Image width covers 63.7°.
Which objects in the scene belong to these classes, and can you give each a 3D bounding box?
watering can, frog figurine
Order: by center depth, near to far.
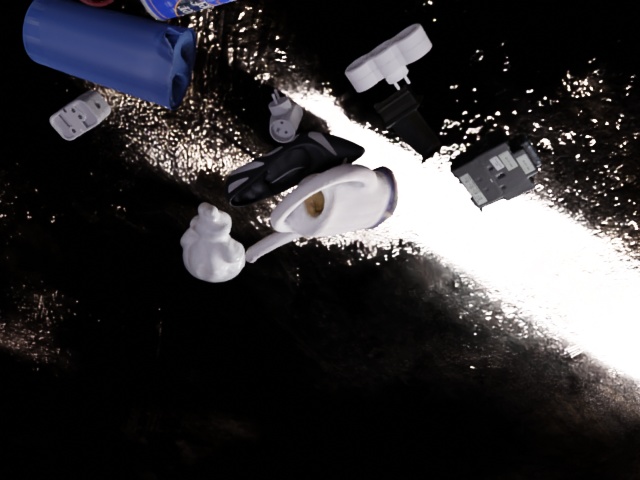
[{"bbox_3d":[0.003,-0.047,0.943,0.225,0.105,0.342,-8,161,-33],"label":"watering can"},{"bbox_3d":[-0.220,0.008,1.060,0.138,0.125,0.155,26,142,14],"label":"frog figurine"}]
